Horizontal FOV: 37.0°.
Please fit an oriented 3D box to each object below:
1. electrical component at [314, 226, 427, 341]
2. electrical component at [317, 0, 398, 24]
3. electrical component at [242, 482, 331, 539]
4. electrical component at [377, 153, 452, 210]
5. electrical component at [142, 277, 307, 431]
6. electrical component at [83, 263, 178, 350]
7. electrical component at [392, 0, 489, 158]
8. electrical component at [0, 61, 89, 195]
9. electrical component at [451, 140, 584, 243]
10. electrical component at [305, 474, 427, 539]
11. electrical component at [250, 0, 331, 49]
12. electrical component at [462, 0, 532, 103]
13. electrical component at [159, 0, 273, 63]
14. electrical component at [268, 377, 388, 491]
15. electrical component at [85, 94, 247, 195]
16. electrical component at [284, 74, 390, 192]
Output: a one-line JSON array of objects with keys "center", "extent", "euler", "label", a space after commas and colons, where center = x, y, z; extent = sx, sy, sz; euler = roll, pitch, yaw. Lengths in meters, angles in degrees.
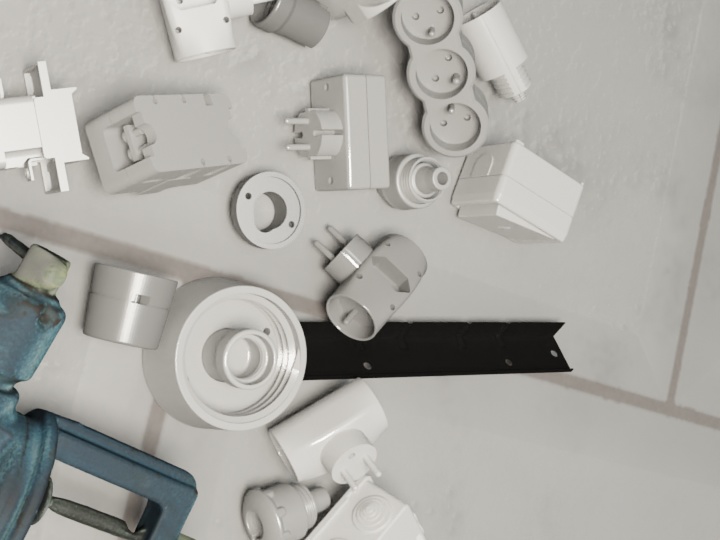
[{"center": [0.000, 0.000, 0.802], "extent": [0.079, 0.043, 0.077], "euler": [43, 52, -3], "label": "electrical component"}, {"center": [0.001, -0.218, 0.773], "extent": [0.053, 0.095, 0.059], "euler": [-47, 114, -22], "label": "electrical component"}, {"center": [-0.051, 0.174, 0.776], "extent": [0.062, 0.048, 0.048], "euler": [-14, 98, -37], "label": "electrical component"}, {"center": [0.045, -0.068, 0.821], "extent": [0.043, 0.062, 0.043], "euler": [0, 91, -32], "label": "electrical component"}, {"center": [-0.088, 0.059, 0.741], "extent": [0.108, 0.060, 0.108], "euler": [0, 91, -32], "label": "electrical component"}, {"center": [-0.152, 0.024, 0.705], "extent": [0.055, 0.055, 0.047], "euler": [15, 86, -31], "label": "electrical component"}, {"center": [0.064, -0.163, 0.835], "extent": [0.052, 0.073, 0.138], "euler": [-12, 117, 11], "label": "electrical component"}, {"center": [-0.210, -0.086, 0.675], "extent": [0.064, 0.042, 0.081], "euler": [-12, 96, -28], "label": "electrical component"}, {"center": [0.131, -0.055, 0.876], "extent": [0.096, 0.062, 0.061], "euler": [28, 76, -29], "label": "electrical component"}, {"center": [0.005, 0.214, 0.790], "extent": [0.099, 0.048, 0.099], "euler": [-46, 136, -23], "label": "electrical component"}, {"center": [-0.050, -0.185, 0.776], "extent": [0.046, 0.040, 0.040], "euler": [21, 79, -36], "label": "electrical component"}, {"center": [0.113, -0.173, 0.873], "extent": [0.043, 0.043, 0.081], "euler": [-40, 111, -25], "label": "electrical component"}, {"center": [-0.097, -0.189, 0.736], "extent": [0.079, 0.043, 0.077], "euler": [-15, 99, -12], "label": "electrical component"}, {"center": [-0.014, 0.126, 0.771], "extent": [0.077, 0.079, 0.044], "euler": [-29, 137, -14], "label": "electrical component"}, {"center": [-0.128, -0.082, 0.705], "extent": [0.089, 0.056, 0.050], "euler": [-15, 87, -55], "label": "electrical component"}, {"center": [-0.023, -0.100, 0.789], "extent": [0.076, 0.047, 0.083], "euler": [-5, 95, -35], "label": "electrical component"}]
